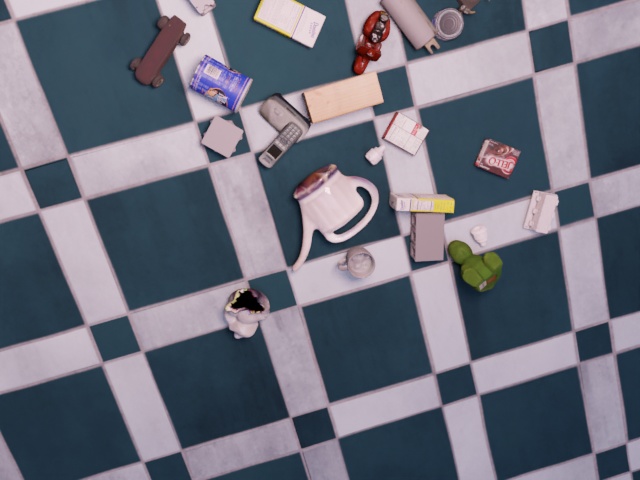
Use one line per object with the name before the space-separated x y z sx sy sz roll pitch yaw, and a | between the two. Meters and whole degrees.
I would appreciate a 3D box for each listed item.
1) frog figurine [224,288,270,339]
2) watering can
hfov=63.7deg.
frog figurine | -0.221 0.226 1.570 0.138 0.125 0.155 -11 141 -12
watering can | 0.005 -0.076 1.509 0.347 0.105 0.222 -38 103 3
